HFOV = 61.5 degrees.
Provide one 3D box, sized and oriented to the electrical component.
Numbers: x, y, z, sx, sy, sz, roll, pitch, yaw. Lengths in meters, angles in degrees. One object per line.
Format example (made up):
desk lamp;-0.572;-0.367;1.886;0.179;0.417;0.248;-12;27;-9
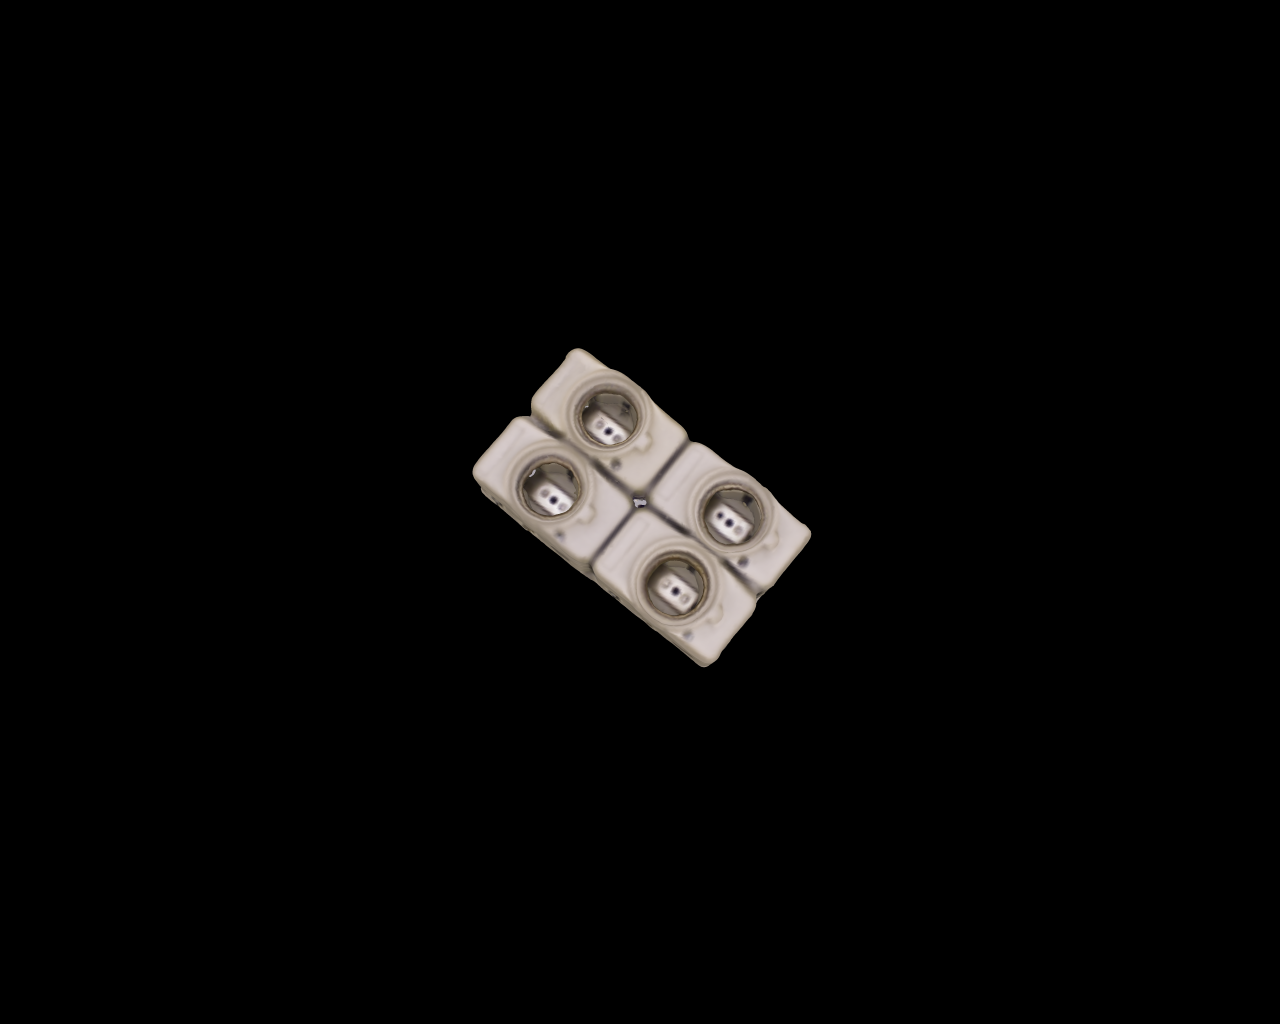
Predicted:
electrical component;0.001;-0.003;0.650;0.186;0.105;0.060;38;-9;7
